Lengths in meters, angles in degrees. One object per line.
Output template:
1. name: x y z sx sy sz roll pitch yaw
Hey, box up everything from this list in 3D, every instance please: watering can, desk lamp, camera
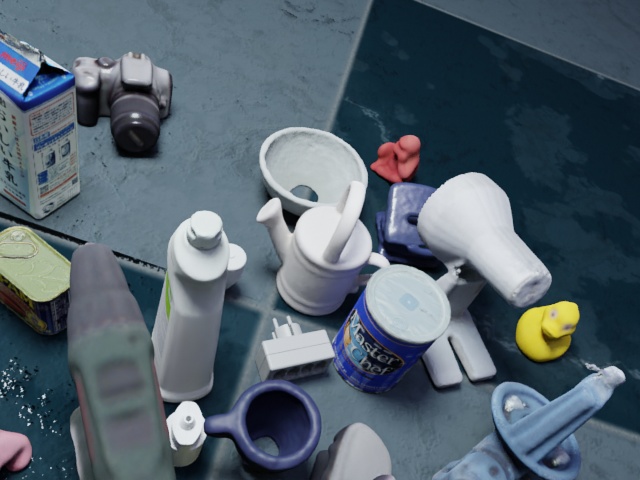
1. watering can: 0.006 0.004 0.720 0.173 0.194 0.101 5 51 -17
2. desk lamp: 0.196 0.051 0.741 0.118 0.213 0.203 -5 55 -24
3. camera: -0.287 -0.203 0.838 0.143 0.100 0.136 0 53 -20

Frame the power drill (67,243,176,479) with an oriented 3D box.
1. power drill: -0.189 0.147 0.522 0.076 0.208 0.229 -11 57 -27

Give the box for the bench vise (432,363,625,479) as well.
1. bench vise: 0.228 0.225 0.610 0.121 0.219 0.208 36 49 10

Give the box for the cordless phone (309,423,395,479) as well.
1. cordless phone: 0.046 0.241 0.551 0.094 0.185 0.147 20 49 -4

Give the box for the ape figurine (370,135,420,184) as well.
1. ape figurine: 0.136 -0.138 0.951 0.076 0.092 0.077 4 52 -17

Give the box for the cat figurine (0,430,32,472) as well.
1. cat figurine: -0.308 0.207 0.490 0.067 0.117 0.128 17 49 -7

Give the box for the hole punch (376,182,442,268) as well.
1. hole punch: 0.146 -0.022 0.862 0.109 0.091 0.101 10 50 -13

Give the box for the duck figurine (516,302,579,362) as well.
1. duck figurine: 0.339 0.120 0.825 0.105 0.086 0.077 -31 68 -36

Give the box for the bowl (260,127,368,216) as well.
1. bowl: -0.016 -0.089 0.866 0.168 0.074 0.167 11 50 -13

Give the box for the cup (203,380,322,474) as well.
1. cup: -0.066 0.206 0.597 0.118 0.095 0.091 4 52 -17
